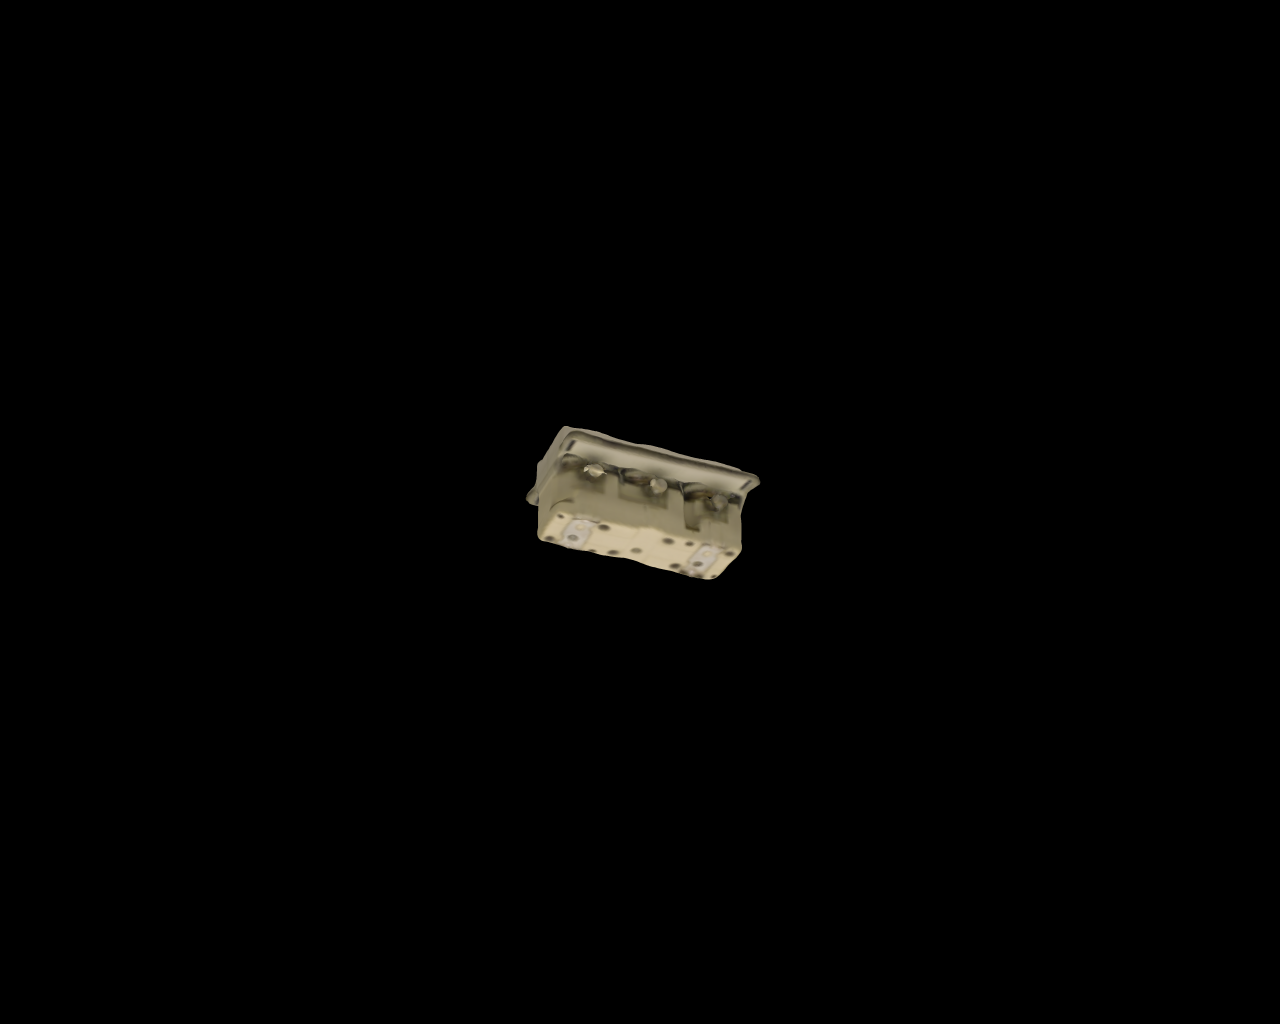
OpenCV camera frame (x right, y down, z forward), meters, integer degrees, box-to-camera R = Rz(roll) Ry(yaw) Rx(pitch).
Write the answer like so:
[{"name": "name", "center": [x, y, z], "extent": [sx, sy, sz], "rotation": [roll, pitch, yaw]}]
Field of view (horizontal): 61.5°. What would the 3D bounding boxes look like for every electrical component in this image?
[{"name": "electrical component", "center": [0.001, -0.003, 0.650], "extent": [0.121, 0.063, 0.078], "rotation": [14, -36, -20]}]
